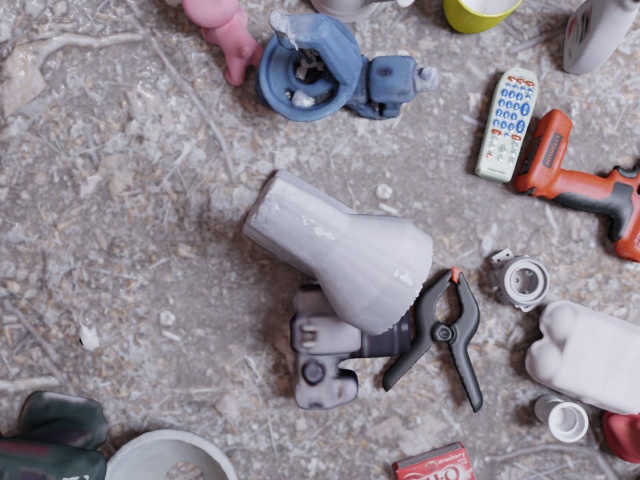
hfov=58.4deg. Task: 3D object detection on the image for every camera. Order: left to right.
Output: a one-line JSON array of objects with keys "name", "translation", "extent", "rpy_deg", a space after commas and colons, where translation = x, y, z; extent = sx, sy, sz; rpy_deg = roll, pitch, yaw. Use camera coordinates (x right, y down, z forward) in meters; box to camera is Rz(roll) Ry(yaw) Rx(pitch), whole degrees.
[{"name": "camera", "translation": [0.036, 0.121, 0.664], "extent": [0.136, 0.101, 0.143], "rpy_deg": [-3, 87, 1]}]

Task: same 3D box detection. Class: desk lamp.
[{"name": "desk lamp", "translation": [0.006, 0.002, 0.613], "extent": [0.203, 0.213, 0.118], "rpy_deg": [31, 89, 3]}]

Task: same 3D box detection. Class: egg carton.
[{"name": "egg carton", "translation": [0.321, 0.138, 0.672], "extent": [0.150, 0.069, 0.107], "rpy_deg": [19, 88, 2]}]

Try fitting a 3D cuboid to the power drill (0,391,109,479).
[{"name": "power drill", "translation": [-0.329, 0.225, 0.615], "extent": [0.229, 0.208, 0.076], "rpy_deg": [8, 88, 2]}]

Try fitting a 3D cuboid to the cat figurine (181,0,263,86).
[{"name": "cat figurine", "translation": [-0.115, -0.260, 0.675], "extent": [0.067, 0.118, 0.128], "rpy_deg": [-33, 87, 0]}]

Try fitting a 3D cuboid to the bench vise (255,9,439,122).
[{"name": "bench vise", "translation": [0.023, -0.201, 0.618], "extent": [0.207, 0.220, 0.121], "rpy_deg": [-14, 87, 1]}]

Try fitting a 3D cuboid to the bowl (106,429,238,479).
[{"name": "bowl", "translation": [-0.168, 0.299, 0.675], "extent": [0.167, 0.075, 0.167], "rpy_deg": [0, 88, 1]}]

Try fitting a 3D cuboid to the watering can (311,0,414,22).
[{"name": "watering can", "translation": [0.038, -0.327, 0.636], "extent": [0.173, 0.194, 0.101], "rpy_deg": [21, 88, 2]}]

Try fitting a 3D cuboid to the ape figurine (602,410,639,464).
[{"name": "ape figurine", "translation": [0.370, 0.224, 0.656], "extent": [0.078, 0.092, 0.076], "rpy_deg": [26, 88, 3]}]

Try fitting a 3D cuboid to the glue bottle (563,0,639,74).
[{"name": "glue bottle", "translation": [0.321, -0.247, 0.636], "extent": [0.037, 0.173, 0.078], "rpy_deg": [3, 87, 2]}]
